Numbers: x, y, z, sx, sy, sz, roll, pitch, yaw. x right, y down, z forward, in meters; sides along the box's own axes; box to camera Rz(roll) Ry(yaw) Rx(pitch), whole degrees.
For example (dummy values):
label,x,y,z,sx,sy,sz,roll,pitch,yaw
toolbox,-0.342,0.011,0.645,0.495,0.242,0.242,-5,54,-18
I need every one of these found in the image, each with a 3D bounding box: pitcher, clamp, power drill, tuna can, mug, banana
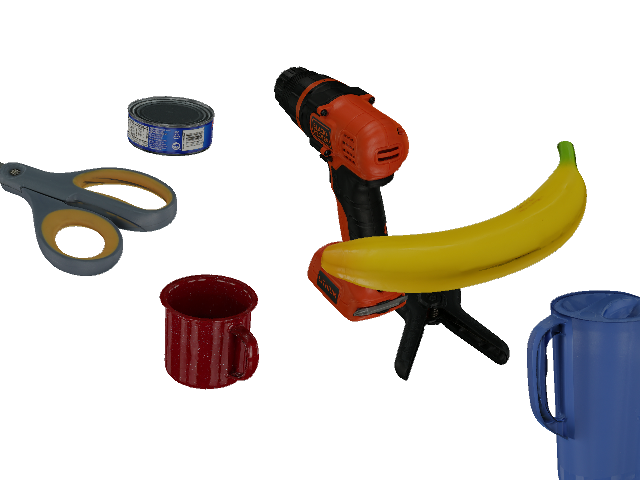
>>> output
label,x,y,z,sx,sy,sz,roll,pitch,yaw
pitcher,0.338,0.190,1.308,0.149,0.243,0.144,4,14,22
clamp,0.127,0.075,1.123,0.120,0.171,0.039,3,-43,-11
power drill,0.015,-0.041,0.889,0.057,0.188,0.185,-17,30,-18
tuna can,-0.149,-0.114,1.064,0.086,0.034,0.086,5,25,-3
mug,-0.100,0.094,1.024,0.117,0.081,0.093,26,32,37
banana,0.100,-0.003,0.683,0.197,0.037,0.070,-23,45,-18

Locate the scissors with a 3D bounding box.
label,x,y,z,sx,sy,sz,roll,pitch,yaw
scissors,-0.190,-0.025,0.663,0.202,0.016,0.096,9,44,9
